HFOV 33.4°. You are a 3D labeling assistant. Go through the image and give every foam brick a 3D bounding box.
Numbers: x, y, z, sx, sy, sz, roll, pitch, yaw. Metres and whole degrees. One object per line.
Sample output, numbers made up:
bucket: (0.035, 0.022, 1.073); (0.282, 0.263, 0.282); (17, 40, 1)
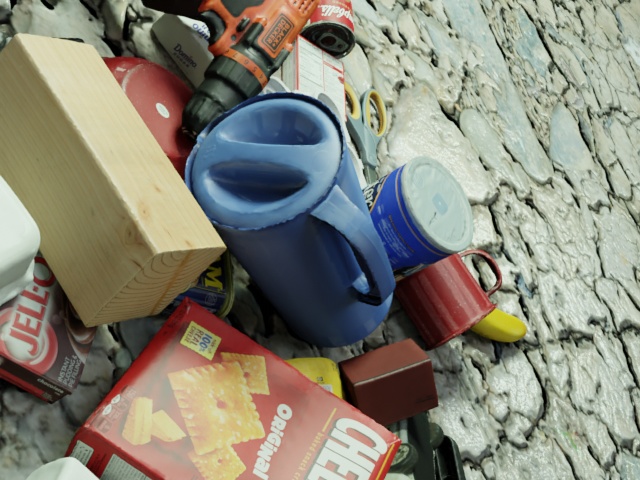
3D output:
foam brick: (0.062, 0.134, 0.984); (0.078, 0.051, 0.053); (-17, 112, -13)

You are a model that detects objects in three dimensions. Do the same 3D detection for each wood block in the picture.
wood block: (-0.175, -0.047, 0.813); (0.206, 0.091, 0.090); (55, 25, 15)

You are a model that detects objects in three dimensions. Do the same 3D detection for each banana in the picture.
banana: (0.178, 0.072, 1.236); (0.197, 0.037, 0.069); (41, 43, -25)

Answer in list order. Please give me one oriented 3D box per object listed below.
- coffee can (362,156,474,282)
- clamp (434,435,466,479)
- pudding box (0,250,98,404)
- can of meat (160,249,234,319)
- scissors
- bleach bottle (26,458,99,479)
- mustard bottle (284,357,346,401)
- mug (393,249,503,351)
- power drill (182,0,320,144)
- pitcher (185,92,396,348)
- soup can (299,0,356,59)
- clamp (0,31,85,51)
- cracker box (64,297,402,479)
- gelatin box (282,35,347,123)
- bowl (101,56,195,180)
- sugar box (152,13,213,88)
coffee can: (0.069, -0.009, 1.076); (0.102, 0.141, 0.103); (27, 49, -36)
clamp: (0.134, 0.314, 1.035); (0.164, 0.036, 0.210); (-27, 89, -52)
pudding box: (-0.212, 0.053, 0.796); (0.090, 0.039, 0.113); (36, 44, -28)
can of meat: (-0.125, 0.016, 0.907); (0.083, 0.058, 0.102); (17, 56, -40)
scissors: (0.042, -0.104, 1.208); (0.096, 0.016, 0.201); (34, 45, -29)
bleach bottle: (-0.122, 0.269, 0.749); (0.250, 0.068, 0.102); (49, 41, -20)
mustard bottle: (-0.002, 0.201, 0.931); (0.096, 0.058, 0.191); (7, 62, -52)
mug: (0.140, 0.055, 1.147); (0.081, 0.117, 0.093); (57, -1, 2)
power drill: (-0.108, -0.201, 0.918); (0.187, 0.057, 0.184); (43, 71, -28)
pitcher: (-0.006, 0.001, 0.919); (0.242, 0.145, 0.149); (62, 20, -54)
soup can: (0.004, -0.264, 1.221); (0.068, 0.069, 0.102); (24, 50, -38)
clamp: (-0.278, -0.169, 0.862); (0.120, 0.039, 0.171); (48, 39, -3)
cracker box: (-0.062, 0.163, 0.817); (0.213, 0.072, 0.164); (33, 40, 2)
gelatin box: (-0.007, -0.173, 1.182); (0.073, 0.030, 0.089); (24, 51, -37)
bowl: (-0.154, -0.104, 0.949); (0.161, 0.055, 0.162); (27, 49, -36)
sugar box: (-0.092, -0.222, 1.104); (0.093, 0.048, 0.176); (53, 42, -9)
